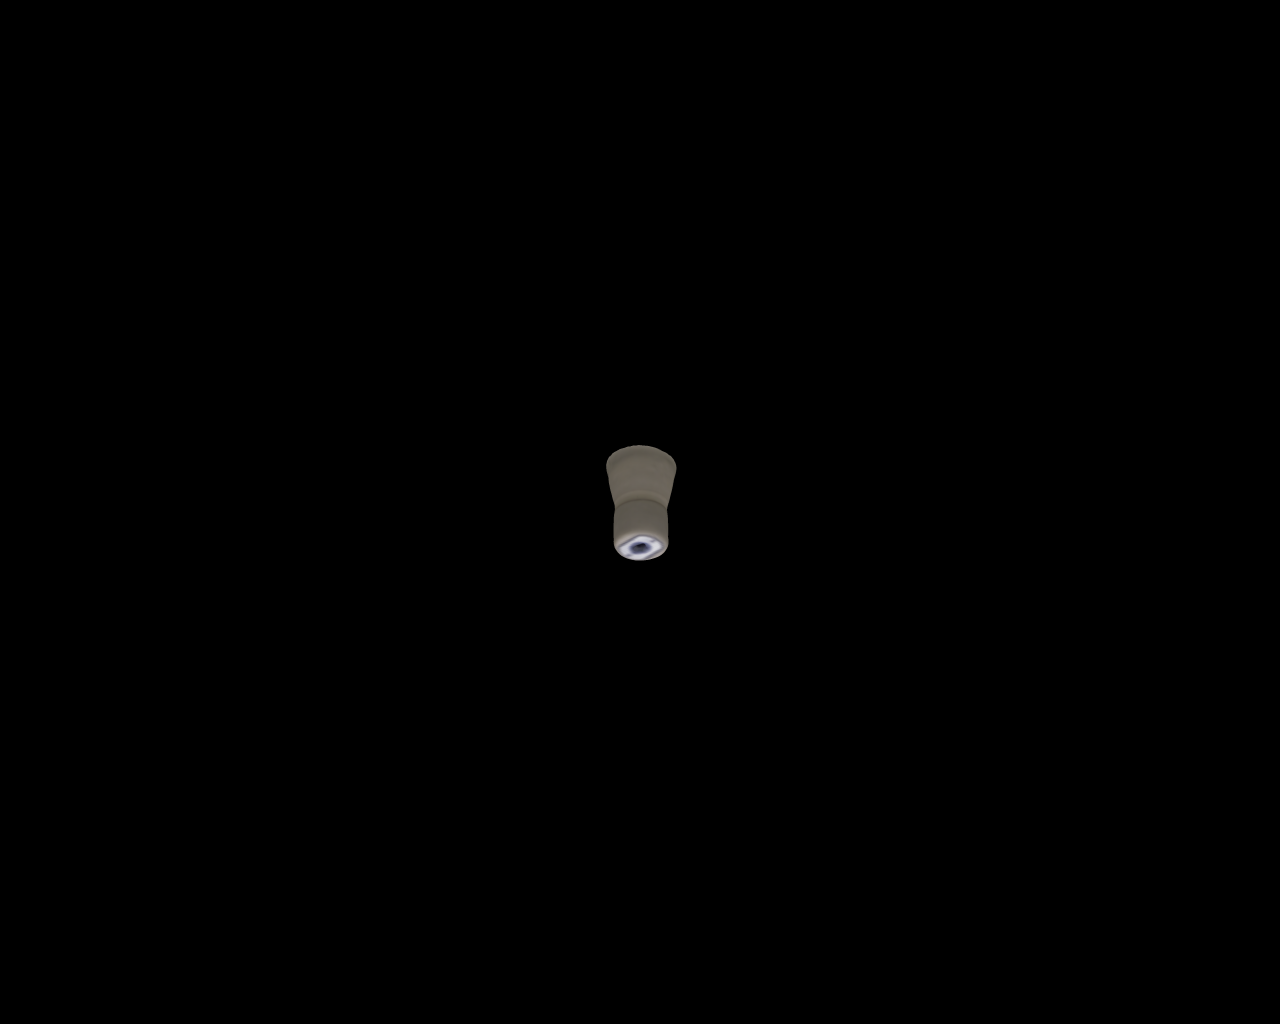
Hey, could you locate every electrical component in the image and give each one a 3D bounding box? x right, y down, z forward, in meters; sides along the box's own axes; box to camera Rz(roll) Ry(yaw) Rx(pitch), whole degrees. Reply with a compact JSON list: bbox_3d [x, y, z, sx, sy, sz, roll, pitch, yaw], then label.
[{"bbox_3d":[0.001,-0.003,0.650,0.044,0.065,0.044,0,-35,0],"label":"electrical component"}]
